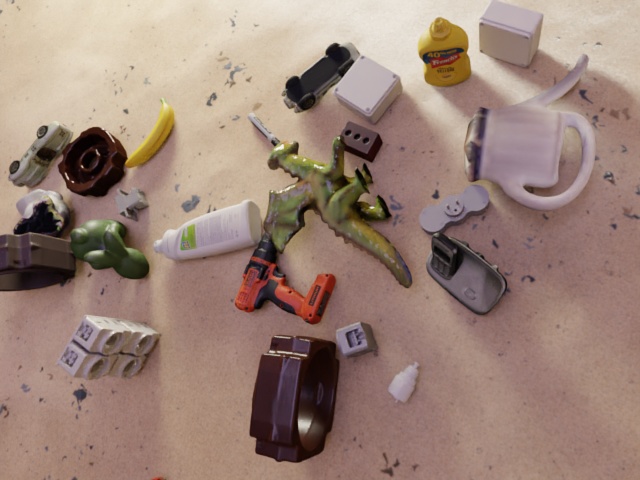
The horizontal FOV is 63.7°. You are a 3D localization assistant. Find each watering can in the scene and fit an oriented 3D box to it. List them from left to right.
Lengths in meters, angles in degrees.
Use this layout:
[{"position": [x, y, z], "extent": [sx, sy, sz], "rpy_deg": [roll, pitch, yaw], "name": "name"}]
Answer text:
[{"position": [0.392, -0.210, 0.965], "extent": [0.224, 0.102, 0.354], "rpy_deg": [8, 65, 19], "name": "watering can"}]

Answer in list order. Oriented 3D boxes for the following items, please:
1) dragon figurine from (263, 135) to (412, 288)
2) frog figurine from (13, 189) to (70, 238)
[{"position": [0.003, -0.052, 1.039], "extent": [0.241, 0.121, 0.417], "rpy_deg": [-26, 67, 14], "name": "dragon figurine"}, {"position": [-0.697, -0.060, 1.292], "extent": [0.160, 0.122, 0.137], "rpy_deg": [22, 93, 58], "name": "frog figurine"}]
